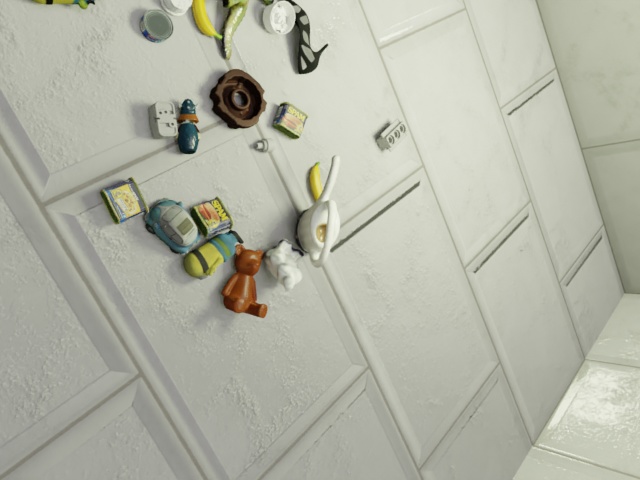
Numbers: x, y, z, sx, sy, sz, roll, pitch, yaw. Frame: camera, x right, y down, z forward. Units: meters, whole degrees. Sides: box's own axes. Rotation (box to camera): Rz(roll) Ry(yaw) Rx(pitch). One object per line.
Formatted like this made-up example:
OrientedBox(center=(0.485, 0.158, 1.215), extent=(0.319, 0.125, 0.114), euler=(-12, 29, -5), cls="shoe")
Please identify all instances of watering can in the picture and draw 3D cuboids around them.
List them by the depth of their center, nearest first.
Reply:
OrientedBox(center=(0.005, -0.082, 1.638), extent=(0.104, 0.351, 0.223), euler=(12, -12, -20), cls="watering can")

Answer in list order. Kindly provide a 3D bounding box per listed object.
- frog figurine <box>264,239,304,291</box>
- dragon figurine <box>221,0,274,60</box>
OrientedBox(center=(-0.111, 0.094, 1.571), extent=(0.122, 0.163, 0.134), euler=(-7, -38, 9), cls="frog figurine")
OrientedBox(center=(-0.223, -0.772, 1.595), extent=(0.123, 0.404, 0.245), euler=(15, 24, 41), cls="dragon figurine")
